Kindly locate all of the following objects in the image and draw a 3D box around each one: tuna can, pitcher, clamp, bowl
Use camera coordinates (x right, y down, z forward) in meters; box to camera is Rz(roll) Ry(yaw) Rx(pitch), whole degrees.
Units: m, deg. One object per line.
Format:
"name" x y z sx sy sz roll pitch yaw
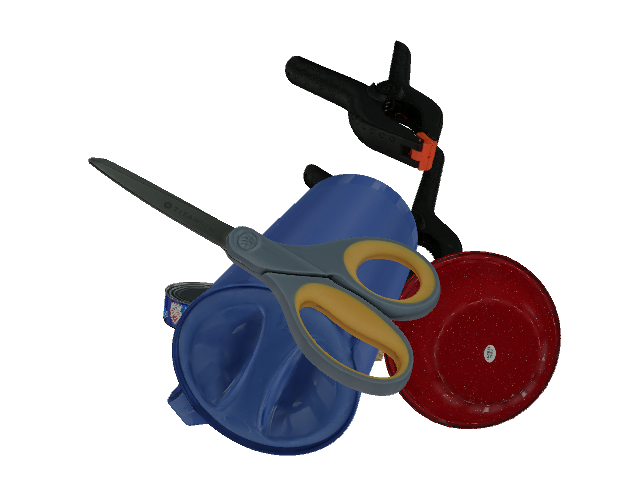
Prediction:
"tuna can" -0.121 0.071 1.114 0.086 0.034 0.086 7 12 -2
"pitcher" -0.012 0.045 0.809 0.149 0.145 0.242 12 28 14
"clamp" 0.079 -0.014 1.110 0.164 0.210 0.036 -6 -36 -15
"clamp" 0.042 -0.118 0.911 0.120 0.039 0.171 -11 40 -11
"bowl" 0.138 0.092 0.925 0.162 0.162 0.055 0 6 -6

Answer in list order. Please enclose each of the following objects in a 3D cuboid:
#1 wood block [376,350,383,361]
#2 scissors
"wood block" 0.048 0.066 1.361 0.091 0.090 0.206 4 21 8
"scissors" -0.020 -0.002 0.559 0.096 0.202 0.016 -37 -20 -31
